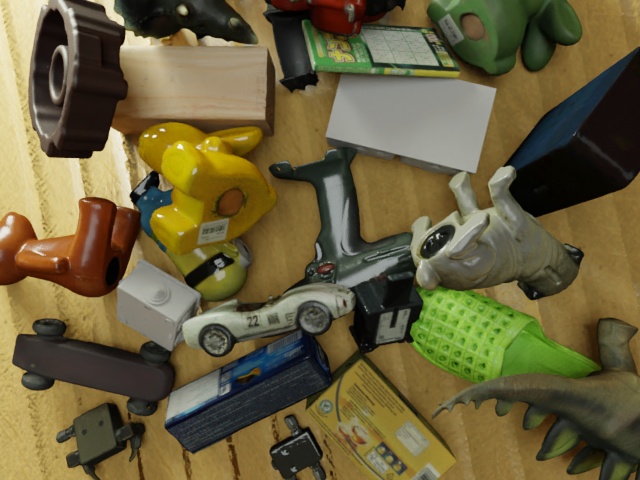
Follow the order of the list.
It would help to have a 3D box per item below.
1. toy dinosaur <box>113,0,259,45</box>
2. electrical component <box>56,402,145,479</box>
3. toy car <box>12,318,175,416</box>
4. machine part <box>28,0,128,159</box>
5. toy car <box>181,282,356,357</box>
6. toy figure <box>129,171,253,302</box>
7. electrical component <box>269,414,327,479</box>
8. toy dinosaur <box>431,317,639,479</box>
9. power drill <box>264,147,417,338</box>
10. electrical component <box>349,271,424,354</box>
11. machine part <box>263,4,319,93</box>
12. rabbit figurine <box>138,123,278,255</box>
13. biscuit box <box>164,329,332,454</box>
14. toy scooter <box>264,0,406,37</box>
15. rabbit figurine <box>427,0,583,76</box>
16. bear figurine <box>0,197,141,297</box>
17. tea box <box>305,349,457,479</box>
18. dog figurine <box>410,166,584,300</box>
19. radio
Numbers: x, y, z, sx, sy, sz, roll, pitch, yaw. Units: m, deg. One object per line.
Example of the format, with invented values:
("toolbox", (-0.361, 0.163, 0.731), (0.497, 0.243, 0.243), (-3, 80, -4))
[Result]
("toy dinosaur", (-0.212, -0.386, 0.631), (0.131, 0.192, 0.404), (-24, 89, 0))
("electrical component", (-0.280, 0.258, 0.690), (0.102, 0.045, 0.078), (-33, 59, -2))
("toy car", (-0.286, 0.159, 0.687), (0.202, 0.053, 0.089), (13, 100, -2))
("machine part", (-0.273, -0.178, 0.595), (0.056, 0.179, 0.179), (0, 88, -43))
("toy car", (-0.057, 0.087, 0.613), (0.202, 0.073, 0.056), (-15, 92, 12))
("toy figure", (-0.163, -0.002, 0.675), (0.180, 0.082, 0.089), (42, 101, -2))
("electrical component", (-0.033, 0.274, 0.691), (0.063, 0.021, 0.094), (-28, 88, 1))
("toy dinosaur", (0.349, 0.199, 0.613), (0.471, 0.105, 0.198), (21, 93, -14))
("power drill", (-0.001, -0.002, 0.670), (0.232, 0.086, 0.207), (-16, 84, 2))
("electrical component", (0.077, 0.074, 0.625), (0.075, 0.048, 0.119), (-12, 130, -13))
("machine part", (-0.031, -0.264, 0.698), (0.084, 0.039, 0.138), (-3, 86, -4))
("rabbit figurine", (-0.136, -0.087, 0.615), (0.162, 0.121, 0.173), (-24, 48, -36))
("biscuit box", (-0.086, 0.182, 0.656), (0.203, 0.059, 0.062), (-27, 120, 7))
("toy scooter", (0.036, -0.282, 0.623), (0.184, 0.075, 0.135), (-20, 43, -29))
("rabbit figurine", (0.250, -0.290, 0.655), (0.170, 0.121, 0.159), (-38, 91, -14))
("bear figurine", (-0.340, 0.002, 0.664), (0.196, 0.120, 0.132), (12, 85, 7))
("tea box", (0.073, 0.232, 0.666), (0.098, 0.068, 0.169), (-42, 87, 0))
("dog figurine", (0.209, 0.032, 0.623), (0.172, 0.121, 0.190), (-47, 109, -5))
("radio", (0.283, -0.105, 0.591), (0.073, 0.229, 0.131), (40, 85, 1))
